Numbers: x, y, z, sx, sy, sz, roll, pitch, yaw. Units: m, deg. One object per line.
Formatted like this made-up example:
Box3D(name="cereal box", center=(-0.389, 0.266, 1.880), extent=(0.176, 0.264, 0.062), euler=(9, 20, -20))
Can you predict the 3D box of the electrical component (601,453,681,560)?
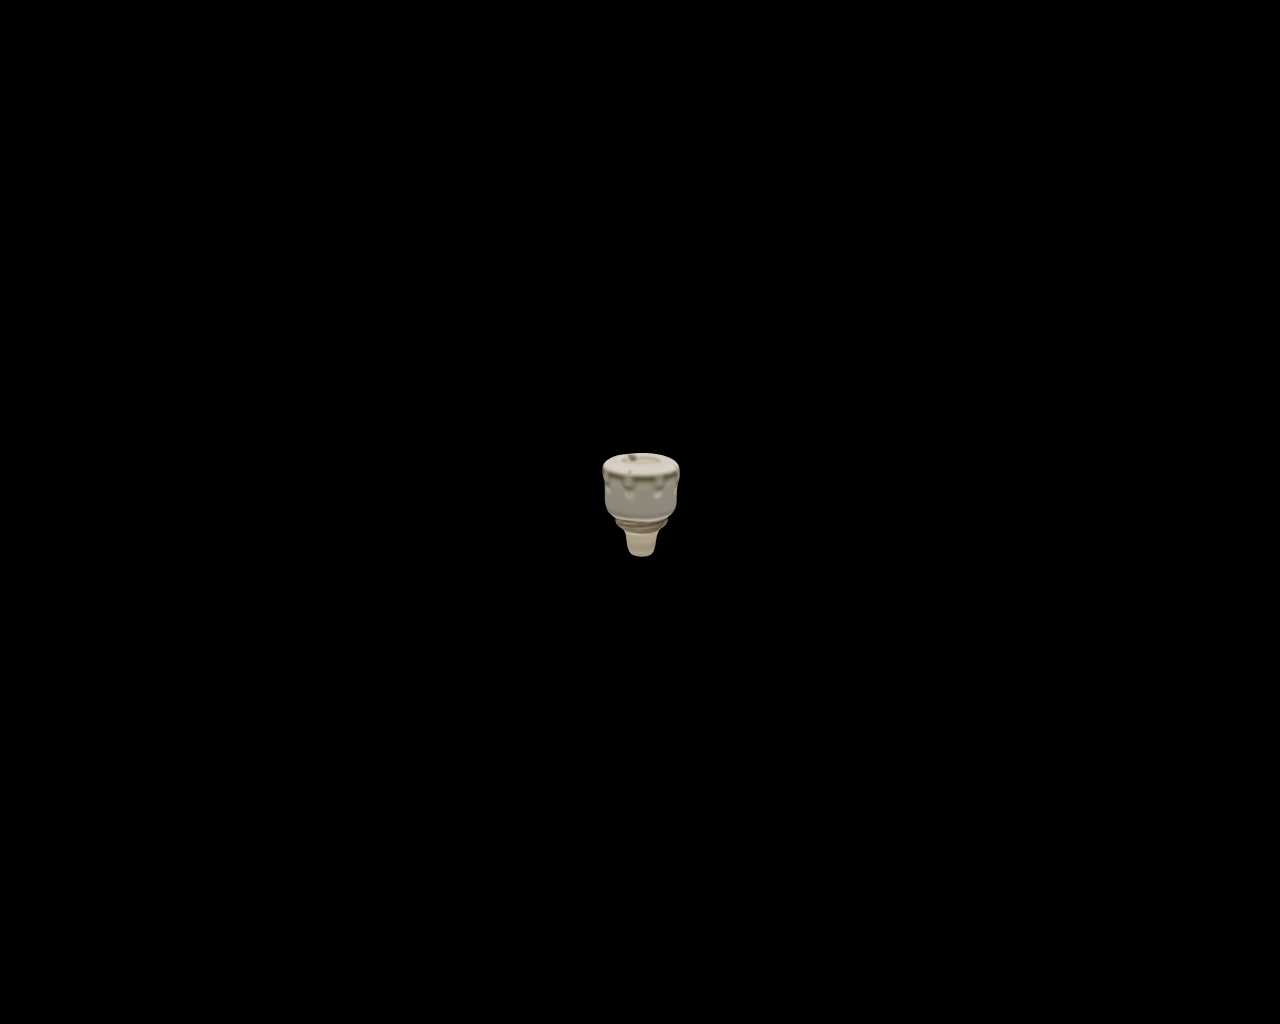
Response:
Box3D(name="electrical component", center=(0.001, -0.003, 0.650), extent=(0.048, 0.062, 0.048), euler=(0, 17, 0))
